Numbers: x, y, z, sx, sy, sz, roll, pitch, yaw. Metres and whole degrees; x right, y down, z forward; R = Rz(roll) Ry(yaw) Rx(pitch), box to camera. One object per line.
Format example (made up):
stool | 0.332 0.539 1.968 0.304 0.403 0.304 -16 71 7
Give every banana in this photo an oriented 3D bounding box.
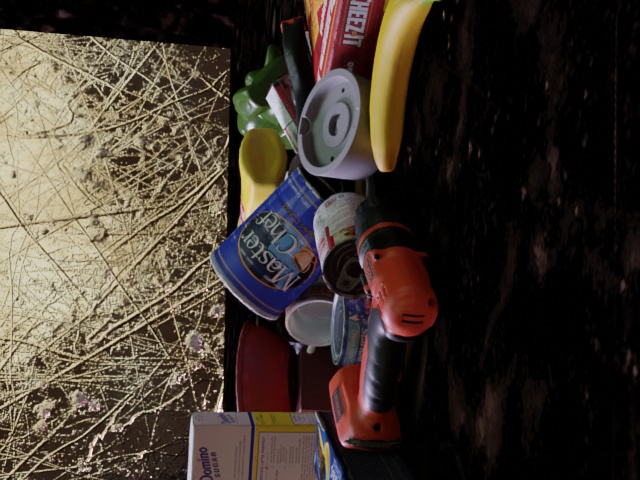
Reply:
banana | 0.069 -0.155 0.962 0.069 0.037 0.198 -95 12 -47

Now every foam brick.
foam brick | -0.001 0.170 1.251 0.053 0.051 0.078 114 159 -65

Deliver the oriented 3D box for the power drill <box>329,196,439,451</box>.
power drill | 0.049 0.074 0.933 0.184 0.057 0.188 -102 17 -60

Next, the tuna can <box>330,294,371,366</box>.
tuna can | 0.034 0.089 1.108 0.086 0.033 0.086 -177 90 -82

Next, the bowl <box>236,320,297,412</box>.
bowl | -0.057 0.176 1.292 0.162 0.055 0.162 -4 -90 -81

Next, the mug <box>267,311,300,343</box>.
mug | -0.023 0.070 1.327 0.093 0.081 0.117 -162 76 -81

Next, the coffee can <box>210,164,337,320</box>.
coffee can | -0.035 0.003 1.155 0.140 0.102 0.103 -44 20 11

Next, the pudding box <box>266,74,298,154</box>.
pudding box | -0.028 -0.157 1.332 0.090 0.039 0.113 61 172 -3

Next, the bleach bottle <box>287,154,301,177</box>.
bleach bottle | -0.020 -0.056 1.440 0.251 0.068 0.102 156 117 -83

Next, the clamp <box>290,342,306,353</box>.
clamp | -0.023 0.128 1.455 0.120 0.039 0.171 -93 5 -69

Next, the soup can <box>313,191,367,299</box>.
soup can | 0.031 0.003 1.048 0.102 0.068 0.068 -101 17 -61

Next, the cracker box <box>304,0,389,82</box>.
cracker box | 0.030 -0.256 1.146 0.213 0.072 0.164 -96 12 -45

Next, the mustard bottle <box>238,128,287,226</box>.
mustard bottle | -0.074 -0.044 1.345 0.192 0.058 0.096 96 169 -51

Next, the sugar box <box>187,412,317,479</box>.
sugar box | -0.052 0.232 1.140 0.048 0.176 0.093 -121 35 -75

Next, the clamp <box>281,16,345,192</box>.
clamp | -0.015 -0.164 1.209 0.164 0.036 0.210 55 -158 -75

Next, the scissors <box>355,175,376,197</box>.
scissors | 0.041 -0.068 1.187 0.202 0.016 0.096 129 144 -76
